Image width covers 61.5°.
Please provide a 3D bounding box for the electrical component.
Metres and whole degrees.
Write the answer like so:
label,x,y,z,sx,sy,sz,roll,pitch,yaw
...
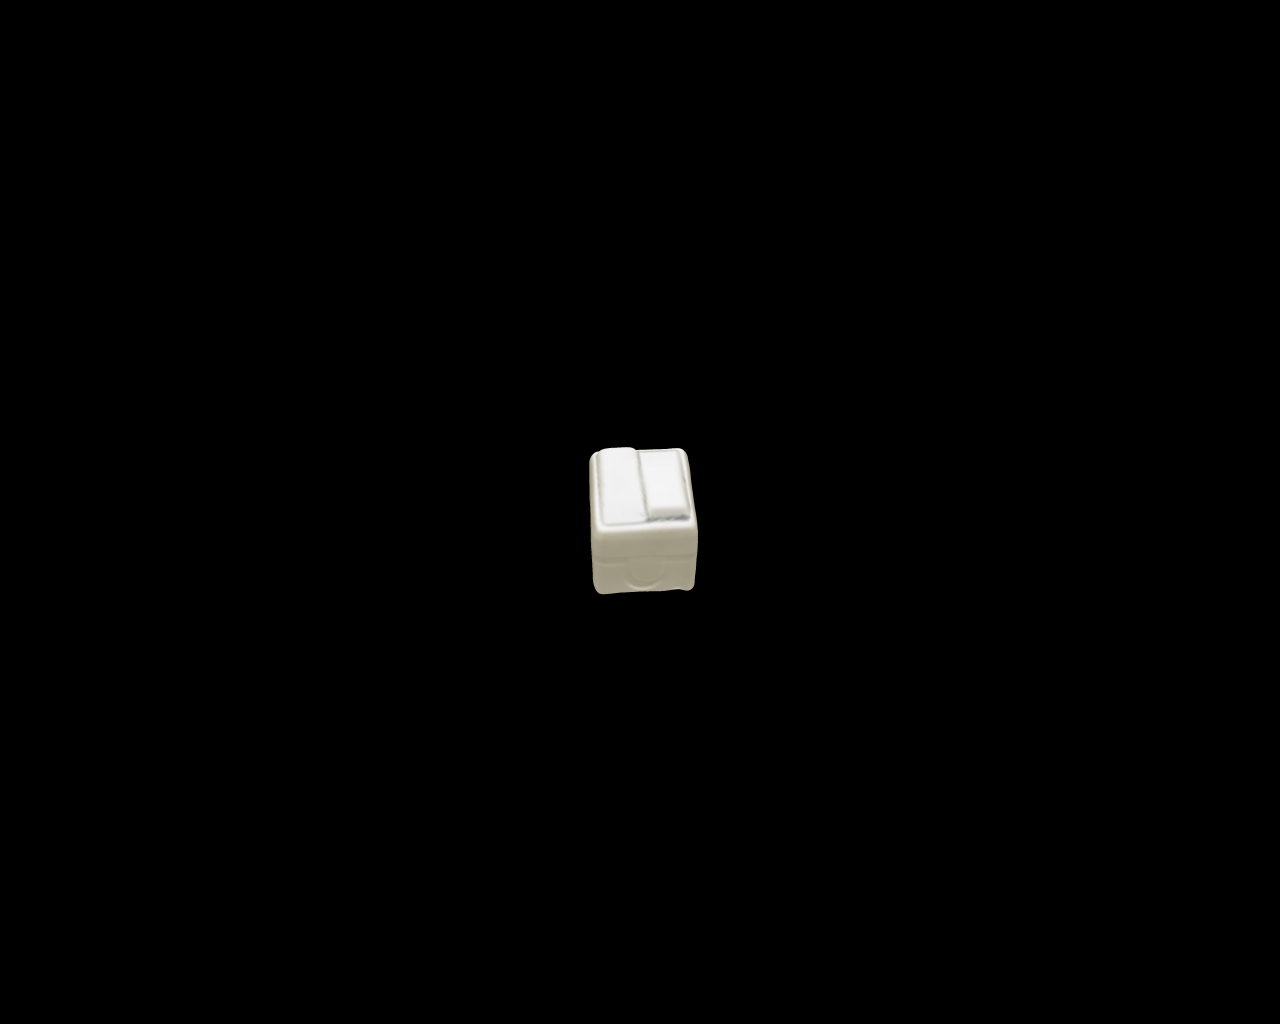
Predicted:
label,x,y,z,sx,sy,sz,roll,pitch,yaw
electrical component,0.001,-0.003,0.650,0.062,0.061,0.096,-2,40,-2
